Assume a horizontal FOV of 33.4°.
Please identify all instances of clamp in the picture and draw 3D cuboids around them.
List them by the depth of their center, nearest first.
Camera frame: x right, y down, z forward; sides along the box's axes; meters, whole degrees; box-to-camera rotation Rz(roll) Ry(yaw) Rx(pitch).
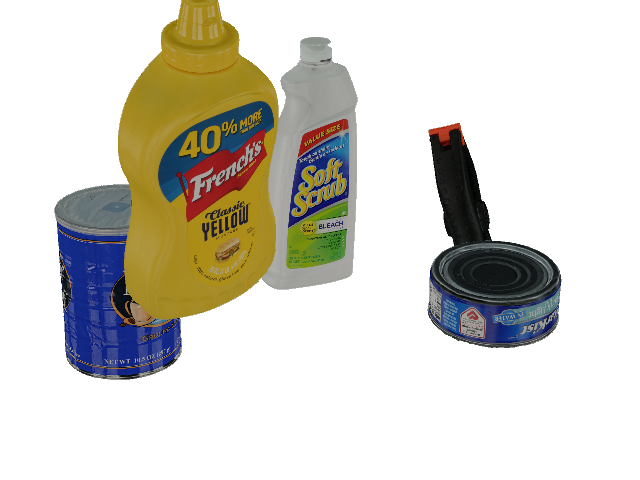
[{"bbox_3d":[0.124,-0.009,0.895,0.039,0.171,0.120,-17,19,12],"label":"clamp"}]

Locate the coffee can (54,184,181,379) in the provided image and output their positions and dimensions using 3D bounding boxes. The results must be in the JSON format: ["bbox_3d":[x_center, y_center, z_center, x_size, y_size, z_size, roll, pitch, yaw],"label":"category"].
[{"bbox_3d":[-0.173,0.034,0.923,0.103,0.140,0.103,1,23,-1],"label":"coffee can"}]

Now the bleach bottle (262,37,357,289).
[{"bbox_3d":[-0.013,-0.078,1.074,0.102,0.251,0.068,-9,28,-17],"label":"bleach bottle"}]

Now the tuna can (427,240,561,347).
[{"bbox_3d":[0.114,0.033,0.698,0.086,0.034,0.086,-1,28,0],"label":"tuna can"}]

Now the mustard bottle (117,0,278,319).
[{"bbox_3d":[-0.067,-0.049,0.602,0.096,0.192,0.058,-25,47,-32],"label":"mustard bottle"}]
